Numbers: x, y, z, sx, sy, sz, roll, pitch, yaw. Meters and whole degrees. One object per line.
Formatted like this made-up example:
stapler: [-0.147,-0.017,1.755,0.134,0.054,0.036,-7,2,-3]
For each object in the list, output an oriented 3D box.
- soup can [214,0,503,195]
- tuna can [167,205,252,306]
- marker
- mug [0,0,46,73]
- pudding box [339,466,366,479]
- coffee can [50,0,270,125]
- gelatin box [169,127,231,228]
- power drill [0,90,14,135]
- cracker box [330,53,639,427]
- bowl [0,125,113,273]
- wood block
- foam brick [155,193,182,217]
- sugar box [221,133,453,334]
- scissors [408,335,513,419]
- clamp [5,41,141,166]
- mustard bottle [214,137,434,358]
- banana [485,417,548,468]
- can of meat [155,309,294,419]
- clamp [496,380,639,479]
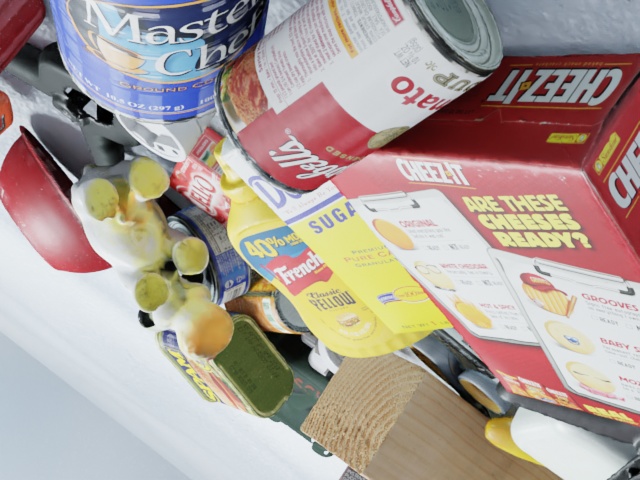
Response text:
soup can: [0.015,-0.072,0.439,0.102,0.068,0.068,-31,117,34]
tuna can: [-0.094,0.013,0.877,0.086,0.033,0.086,39,143,38]
marker: [0.117,0.084,0.778,0.121,0.020,0.020,39,161,-14]
mug: [-0.249,-0.153,0.718,0.117,0.081,0.093,26,159,22]
pudding box: [0.088,0.241,1.094,0.113,0.090,0.039,30,162,11]
coffee can: [-0.069,-0.124,0.459,0.103,0.102,0.140,33,161,4]
gelatin box: [-0.070,-0.039,0.775,0.073,0.030,0.089,37,161,-6]
power drill: [-0.328,-0.157,0.846,0.187,0.057,0.185,48,166,-3]
cracker box: [0.120,0.007,0.512,0.164,0.072,0.213,10,148,50]
bowl: [-0.244,-0.024,0.974,0.162,0.055,0.162,54,175,7]
wood block: [0.097,0.174,0.850,0.205,0.090,0.091,39,171,-33]
foam brick: [-0.154,-0.017,0.902,0.053,0.051,0.078,19,172,10]
sugar box: [0.033,-0.015,0.614,0.094,0.048,0.176,-13,135,43]
scissors: [0.130,0.128,0.829,0.096,0.016,0.201,29,169,44]
clamp: [-0.182,-0.111,0.778,0.164,0.036,0.210,42,164,-21]
mustard bottle: [-0.005,0.001,0.710,0.096,0.058,0.191,-14,131,37]
banana: [0.206,0.180,0.798,0.197,0.070,0.037,43,-158,-27]
can of meat: [-0.079,0.101,0.911,0.084,0.057,0.102,8,141,51]
clamp: [0.187,0.110,0.612,0.172,0.039,0.120,-24,109,31]
